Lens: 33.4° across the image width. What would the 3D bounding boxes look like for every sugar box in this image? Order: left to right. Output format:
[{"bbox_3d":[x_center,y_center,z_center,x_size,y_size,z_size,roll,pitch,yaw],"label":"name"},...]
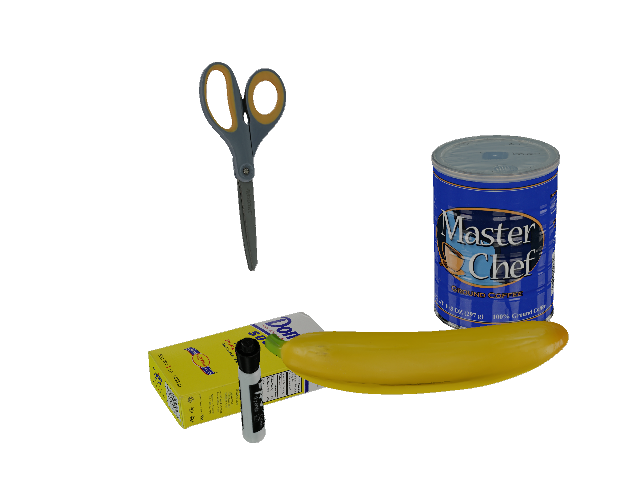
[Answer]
[{"bbox_3d":[-0.074,0.126,1.072,0.176,0.048,0.093,-16,32,-23],"label":"sugar box"}]

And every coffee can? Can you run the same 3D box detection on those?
[{"bbox_3d":[0.145,-0.006,0.889,0.103,0.140,0.103,-3,23,1],"label":"coffee can"}]

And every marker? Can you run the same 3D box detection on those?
[{"bbox_3d":[-0.054,0.116,0.824,0.020,0.020,0.121,0,-43,-1],"label":"marker"}]

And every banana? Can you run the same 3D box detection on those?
[{"bbox_3d":[0.061,0.069,0.669,0.198,0.037,0.069,0,25,2],"label":"banana"}]

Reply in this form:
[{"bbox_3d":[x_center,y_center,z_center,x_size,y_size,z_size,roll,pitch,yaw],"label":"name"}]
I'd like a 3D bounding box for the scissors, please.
[{"bbox_3d":[-0.060,-0.081,1.043,0.096,0.202,0.016,-22,9,-22],"label":"scissors"}]
